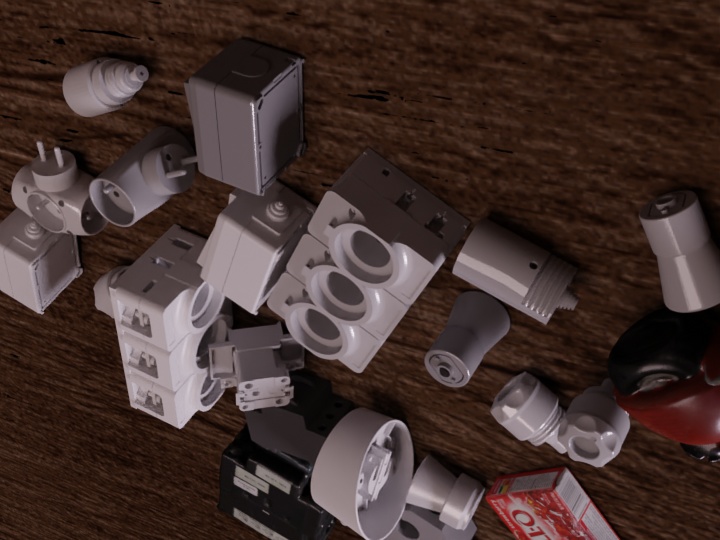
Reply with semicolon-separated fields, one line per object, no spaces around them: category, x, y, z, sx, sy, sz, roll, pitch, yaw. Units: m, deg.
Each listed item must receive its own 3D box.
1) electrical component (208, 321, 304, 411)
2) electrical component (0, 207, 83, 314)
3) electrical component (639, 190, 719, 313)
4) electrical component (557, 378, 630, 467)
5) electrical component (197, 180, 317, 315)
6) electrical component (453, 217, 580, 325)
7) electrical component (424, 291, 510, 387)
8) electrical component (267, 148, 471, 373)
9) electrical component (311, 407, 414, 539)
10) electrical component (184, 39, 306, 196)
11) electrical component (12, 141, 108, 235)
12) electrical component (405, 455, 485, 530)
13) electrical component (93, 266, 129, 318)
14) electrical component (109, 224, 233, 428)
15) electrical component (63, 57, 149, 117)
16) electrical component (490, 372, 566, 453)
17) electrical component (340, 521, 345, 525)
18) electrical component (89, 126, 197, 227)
electrical component;-0.084;0.082;0.903;0.081;0.063;0.042;-7;137;-11
electrical component;-0.298;-0.018;0.976;0.061;0.061;0.096;29;146;11
electrical component;0.191;-0.013;0.634;0.044;0.044;0.065;-9;116;42
electrical component;0.166;0.101;0.742;0.043;0.062;0.043;21;137;21
electrical component;-0.078;-0.026;0.809;0.061;0.061;0.096;34;140;6
electrical component;0.107;0.003;0.710;0.081;0.043;0.043;29;139;12
electrical component;0.074;0.051;0.763;0.044;0.065;0.044;21;137;21
electrical component;0.000;0.000;0.774;0.089;0.061;0.150;36;140;3
electrical component;0.006;0.168;0.899;0.064;0.099;0.099;23;138;27
electrical component;-0.079;-0.101;0.739;0.061;0.061;0.096;21;137;20
electrical component;-0.256;-0.075;0.912;0.077;0.044;0.079;20;137;22
electrical component;0.072;0.188;0.908;0.055;0.045;0.045;26;138;15
electrical component;-0.208;0.016;0.962;0.062;0.043;0.043;-26;109;46
electrical component;-0.152;0.052;0.915;0.062;0.089;0.150;22;137;19
electrical component;-0.187;-0.139;0.803;0.078;0.040;0.040;-6;123;40
electrical component;0.131;0.108;0.791;0.062;0.043;0.043;41;140;-4
electrical component;-0.002;0.225;1.007;0.035;0.035;0.061;40;142;-1
electrical component;-0.151;-0.073;0.808;0.079;0.077;0.043;-6;123;41
